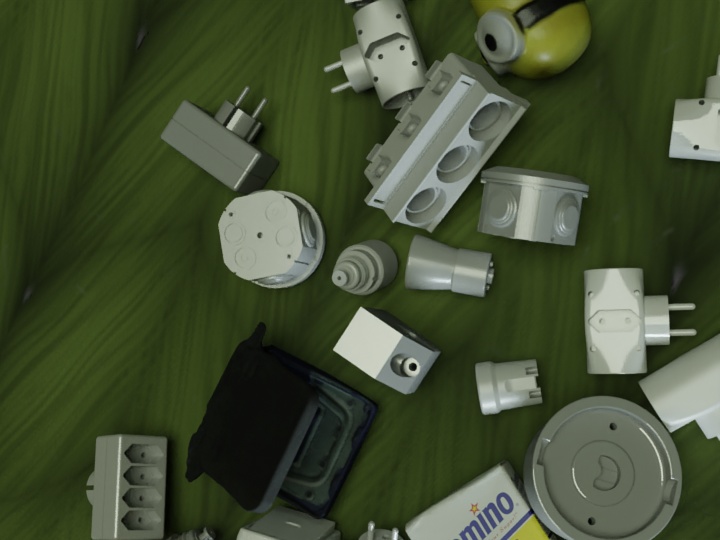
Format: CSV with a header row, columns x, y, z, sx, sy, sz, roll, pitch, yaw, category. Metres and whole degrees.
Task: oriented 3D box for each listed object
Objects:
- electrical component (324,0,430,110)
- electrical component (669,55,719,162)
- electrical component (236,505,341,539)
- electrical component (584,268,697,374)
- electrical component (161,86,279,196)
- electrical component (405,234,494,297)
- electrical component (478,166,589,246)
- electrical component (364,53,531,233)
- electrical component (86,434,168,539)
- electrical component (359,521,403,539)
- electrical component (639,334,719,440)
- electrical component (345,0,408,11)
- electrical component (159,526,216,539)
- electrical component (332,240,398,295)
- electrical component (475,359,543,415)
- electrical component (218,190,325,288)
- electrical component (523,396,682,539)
x,y,z,sx,sy,sz,roll,pitch,yaw,category
0.010,-0.166,0.861,0.079,0.043,0.077,-20,82,13,electrical component
0.271,-0.119,0.788,0.077,0.043,0.079,7,89,15,electrical component
-0.059,0.223,0.829,0.062,0.096,0.061,13,90,15,electrical component
0.207,0.037,0.796,0.079,0.043,0.077,-2,86,14,electrical component
-0.105,-0.115,0.887,0.083,0.047,0.075,36,96,14,electrical component
0.071,-0.001,0.837,0.065,0.044,0.044,11,89,11,electrical component
0.128,-0.048,0.804,0.080,0.080,0.051,9,95,15,electrical component
0.060,-0.097,0.817,0.121,0.079,0.063,-53,48,24,electrical component
-0.202,0.181,0.894,0.076,0.047,0.083,-13,72,44,electrical component
0.015,0.227,0.827,0.077,0.043,0.079,12,118,15,electrical component
0.257,0.095,0.779,0.077,0.043,0.079,-33,79,11,electrical component
0.010,-0.243,0.865,0.066,0.048,0.055,-7,92,15,electrical component
-0.152,0.237,0.882,0.078,0.040,0.040,-37,78,10,electrical component
0.000,0.000,0.839,0.040,0.078,0.040,4,101,23,electrical component
0.114,0.088,0.821,0.046,0.040,0.040,-9,84,8,electrical component
-0.072,-0.026,0.871,0.080,0.051,0.080,-1,86,15,electrical component
0.171,0.149,0.784,0.108,0.060,0.108,1,75,-5,electrical component
